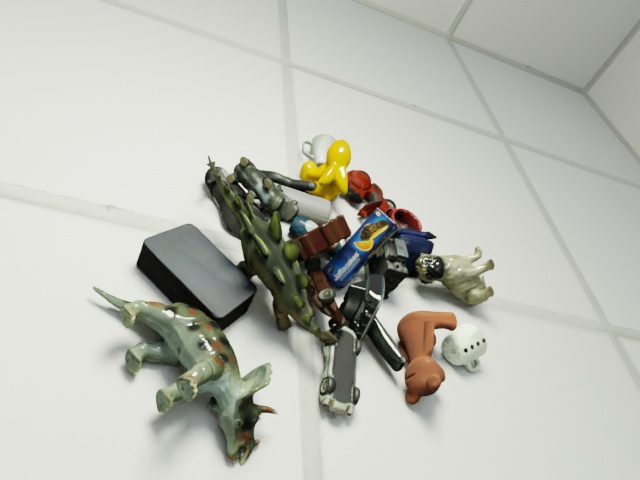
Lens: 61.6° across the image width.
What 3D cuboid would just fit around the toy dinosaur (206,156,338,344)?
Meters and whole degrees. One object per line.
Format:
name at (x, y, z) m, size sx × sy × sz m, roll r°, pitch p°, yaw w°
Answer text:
toy dinosaur at (-0.111, 0.025, 1.110) m, size 0.105 × 0.198 × 0.472 m, roll -30°, pitch 67°, yaw -27°

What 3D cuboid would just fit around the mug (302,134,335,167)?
mug at (0.000, -0.251, 1.581) m, size 0.109 × 0.080 × 0.107 m, roll 18°, pitch 48°, yaw -21°

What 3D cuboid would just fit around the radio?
radio at (-0.246, 0.074, 1.088) m, size 0.230 × 0.073 × 0.131 m, roll 43°, pitch 40°, yaw 13°

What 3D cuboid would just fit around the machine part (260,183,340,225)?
machine part at (-0.061, -0.087, 1.369) m, size 0.243 × 0.079 × 0.079 m, roll 18°, pitch 41°, yaw -16°

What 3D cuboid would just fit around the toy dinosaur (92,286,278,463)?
toy dinosaur at (-0.226, 0.190, 0.949) m, size 0.192 × 0.131 × 0.405 m, roll -6°, pitch 45°, yaw -51°

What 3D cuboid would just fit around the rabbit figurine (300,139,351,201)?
rabbit figurine at (0.026, -0.190, 1.458) m, size 0.122 × 0.173 × 0.162 m, roll 21°, pitch 36°, yaw -17°

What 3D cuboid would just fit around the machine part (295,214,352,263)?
machine part at (-0.009, 0.002, 1.219) m, size 0.179 × 0.179 × 0.056 m, roll -28°, pitch 91°, yaw -46°

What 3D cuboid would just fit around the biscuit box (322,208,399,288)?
biscuit box at (0.093, 0.022, 1.257) m, size 0.063 × 0.202 × 0.059 m, roll 42°, pitch 4°, yaw 17°

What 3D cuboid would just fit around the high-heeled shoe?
high-heeled shoe at (-0.192, -0.080, 1.311) m, size 0.248 × 0.086 × 0.145 m, roll 48°, pitch 10°, yaw -4°

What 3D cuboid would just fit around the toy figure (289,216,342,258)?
toy figure at (-0.004, -0.002, 1.332) m, size 0.154 × 0.058 × 0.064 m, roll 30°, pitch 78°, yaw -1°

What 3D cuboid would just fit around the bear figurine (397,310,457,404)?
bear figurine at (0.235, 0.251, 1.156) m, size 0.132 × 0.120 × 0.196 m, roll 13°, pitch 43°, yaw -25°

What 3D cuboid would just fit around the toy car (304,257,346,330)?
toy car at (0.006, 0.114, 1.152) m, size 0.053 × 0.089 × 0.202 m, roll -19°, pitch 30°, yaw -3°

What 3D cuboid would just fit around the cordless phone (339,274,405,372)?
cordless phone at (0.128, 0.179, 1.139) m, size 0.089 × 0.146 × 0.184 m, roll -15°, pitch 53°, yaw -33°

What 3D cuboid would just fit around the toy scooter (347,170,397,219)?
toy scooter at (0.125, -0.119, 1.521) m, size 0.184 × 0.075 × 0.135 m, roll 44°, pitch 43°, yaw 10°

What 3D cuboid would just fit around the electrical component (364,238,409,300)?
electrical component at (0.163, 0.060, 1.302) m, size 0.058 × 0.134 × 0.115 m, roll 14°, pitch 42°, yaw -20°

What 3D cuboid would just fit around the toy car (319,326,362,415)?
toy car at (0.041, 0.258, 1.080) m, size 0.073 × 0.056 × 0.202 m, roll 25°, pitch 40°, yaw -15°

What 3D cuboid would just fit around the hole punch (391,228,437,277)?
hole punch at (0.228, 0.033, 1.393) m, size 0.142 × 0.115 × 0.092 m, roll 10°, pitch 51°, yaw -22°

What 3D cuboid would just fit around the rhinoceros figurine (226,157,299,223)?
rhinoceros figurine at (-0.132, -0.114, 1.261) m, size 0.190 × 0.073 × 0.112 m, roll 41°, pitch 6°, yaw 9°

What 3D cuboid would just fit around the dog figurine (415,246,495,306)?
dog figurine at (0.333, 0.106, 1.380) m, size 0.191 × 0.172 × 0.121 m, roll -7°, pitch 15°, yaw -6°
